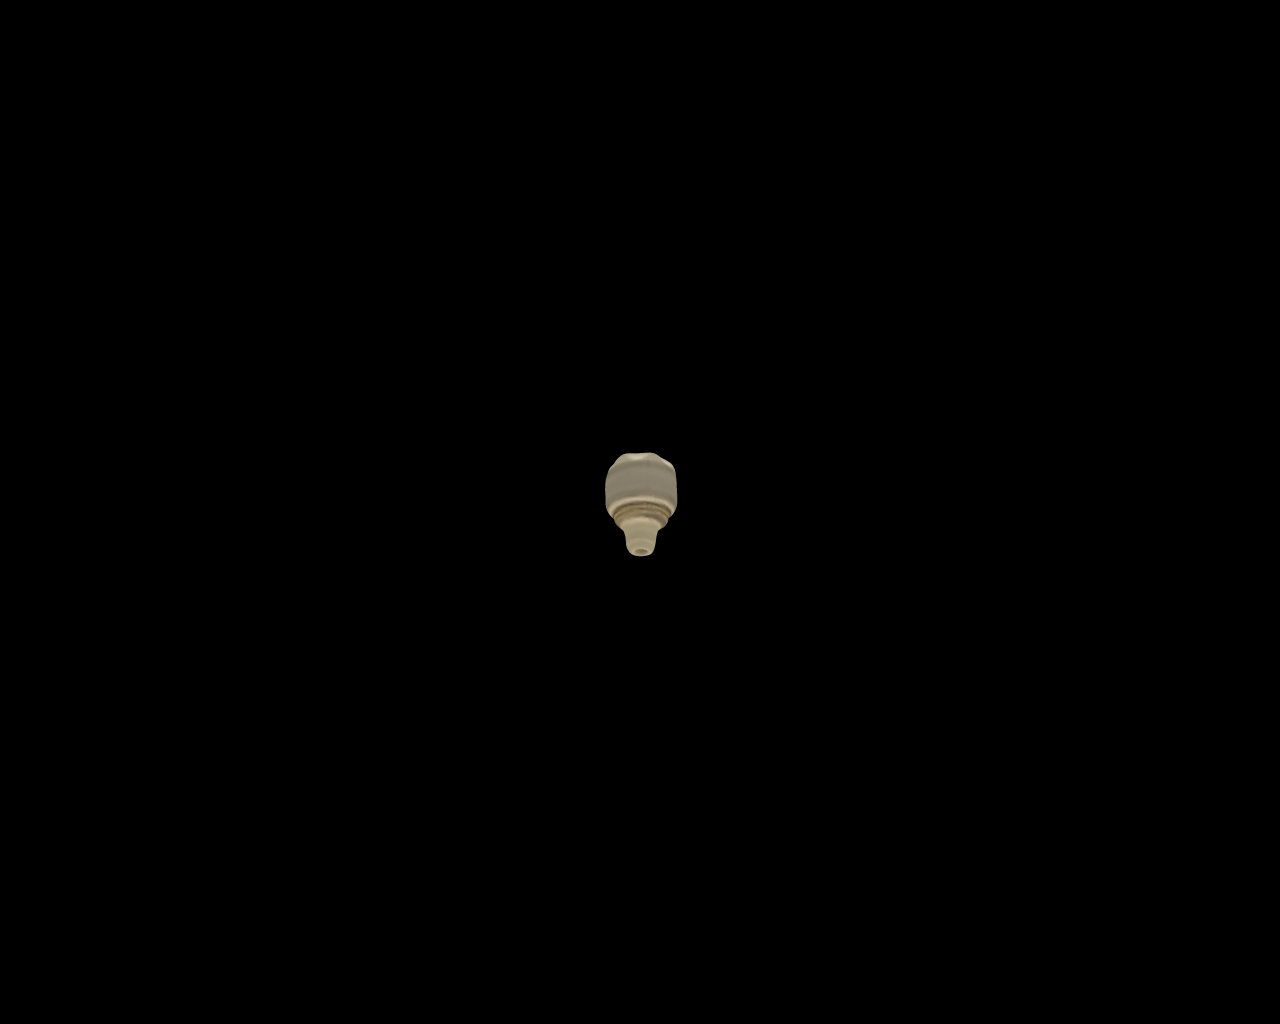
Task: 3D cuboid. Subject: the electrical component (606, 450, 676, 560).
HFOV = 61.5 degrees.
[{"bbox_3d":[0.001,-0.003,0.650,0.043,0.062,0.043,0,-27,0],"label":"electrical component"}]
